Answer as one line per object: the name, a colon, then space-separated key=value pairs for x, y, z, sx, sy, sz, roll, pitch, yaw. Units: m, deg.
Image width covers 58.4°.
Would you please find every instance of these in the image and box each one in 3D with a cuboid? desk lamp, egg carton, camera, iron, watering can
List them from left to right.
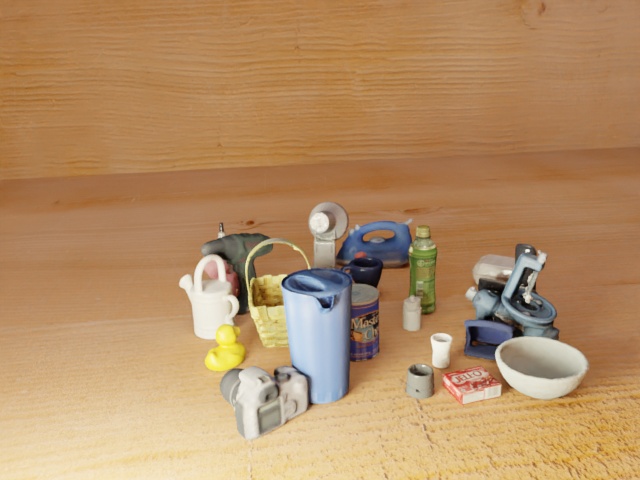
watering can: x=-0.265 y=0.128 z=1.364 sx=0.172 sy=0.194 sz=0.101 roll=2 pitch=19 yaw=14
camera: x=-0.113 y=0.275 z=1.058 sx=0.143 sy=0.101 sz=0.136 roll=-17 pitch=24 yaw=-37
desk lamp: x=0.015 y=0.006 z=1.663 sx=0.117 sy=0.214 sz=0.203 roll=1 pitch=19 yaw=11
iron: x=0.170 y=0.004 z=1.765 sx=0.258 sy=0.141 sz=0.118 roll=-2 pitch=19 yaw=0
egg carton: x=0.503 y=0.089 z=1.586 sx=0.149 sy=0.069 sz=0.107 roll=8 pitch=21 yaw=29

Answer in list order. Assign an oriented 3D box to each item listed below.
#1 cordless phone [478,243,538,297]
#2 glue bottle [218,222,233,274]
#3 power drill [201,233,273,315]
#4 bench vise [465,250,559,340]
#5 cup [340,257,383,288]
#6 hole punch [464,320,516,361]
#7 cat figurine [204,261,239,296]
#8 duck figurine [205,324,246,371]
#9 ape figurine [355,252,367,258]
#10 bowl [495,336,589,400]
cordless phone: x=0.468 y=0.088 z=1.414 sx=0.147 sy=0.185 sz=0.094 roll=11 pitch=23 yaw=35
glue bottle: x=-0.284 y=0.032 z=1.683 sx=0.037 sy=0.173 sz=0.078 roll=2 pitch=19 yaw=13
power drill: x=-0.208 y=0.079 z=1.480 sx=0.075 sy=0.208 sz=0.230 roll=11 pitch=23 yaw=34
bench vise: x=0.421 y=0.124 z=1.258 sx=0.206 sy=0.220 sz=0.122 roll=5 pitch=20 yaw=20
cup: x=0.113 y=0.105 z=1.544 sx=0.118 sy=0.095 sz=0.091 roll=-8 pitch=19 yaw=-15
hole punch: x=0.366 y=0.200 z=1.240 sx=0.108 sy=0.091 sz=0.101 roll=6 pitch=20 yaw=22
cat figurine: x=-0.269 y=0.092 z=1.589 sx=0.127 sy=0.118 sz=0.067 roll=12 pitch=23 yaw=35
duck figurine: x=-0.206 y=0.226 z=1.236 sx=0.077 sy=0.086 sz=0.105 roll=9 pitch=22 yaw=30
ape figurine: x=0.118 y=0.076 z=1.634 sx=0.075 sy=0.092 sz=0.078 roll=13 pitch=24 yaw=37
bowl: x=0.421 y=0.255 z=1.097 sx=0.167 sy=0.075 sz=0.167 roll=-2 pitch=19 yaw=1
